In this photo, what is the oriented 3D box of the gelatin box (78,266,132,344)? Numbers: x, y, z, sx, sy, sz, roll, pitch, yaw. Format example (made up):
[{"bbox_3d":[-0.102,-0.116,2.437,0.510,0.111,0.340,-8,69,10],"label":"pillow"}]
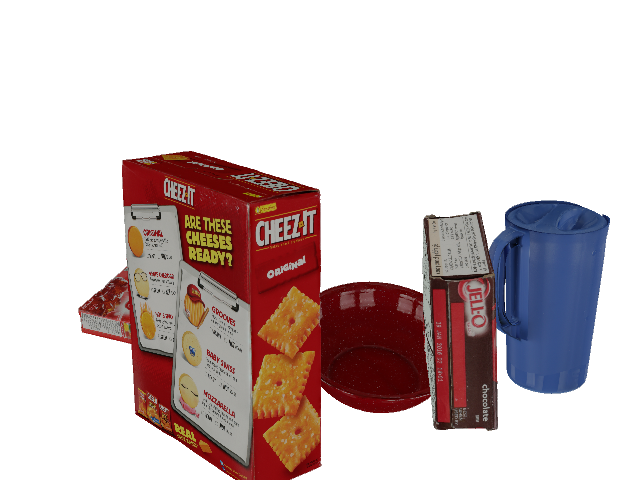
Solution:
[{"bbox_3d":[-0.175,0.061,1.017,0.073,0.030,0.089,11,31,22],"label":"gelatin box"}]

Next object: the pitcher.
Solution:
[{"bbox_3d":[0.298,0.078,1.414,0.149,0.243,0.145,4,21,12],"label":"pitcher"}]

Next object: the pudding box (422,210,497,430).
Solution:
[{"bbox_3d":[0.079,0.042,0.604,0.039,0.090,0.113,-2,19,3],"label":"pudding box"}]

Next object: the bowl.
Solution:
[{"bbox_3d":[0.053,0.109,0.996,0.162,0.055,0.162,3,37,-3],"label":"bowl"}]

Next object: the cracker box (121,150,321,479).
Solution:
[{"bbox_3d":[-0.073,0.053,0.789,0.071,0.214,0.164,-14,22,-38],"label":"cracker box"}]
